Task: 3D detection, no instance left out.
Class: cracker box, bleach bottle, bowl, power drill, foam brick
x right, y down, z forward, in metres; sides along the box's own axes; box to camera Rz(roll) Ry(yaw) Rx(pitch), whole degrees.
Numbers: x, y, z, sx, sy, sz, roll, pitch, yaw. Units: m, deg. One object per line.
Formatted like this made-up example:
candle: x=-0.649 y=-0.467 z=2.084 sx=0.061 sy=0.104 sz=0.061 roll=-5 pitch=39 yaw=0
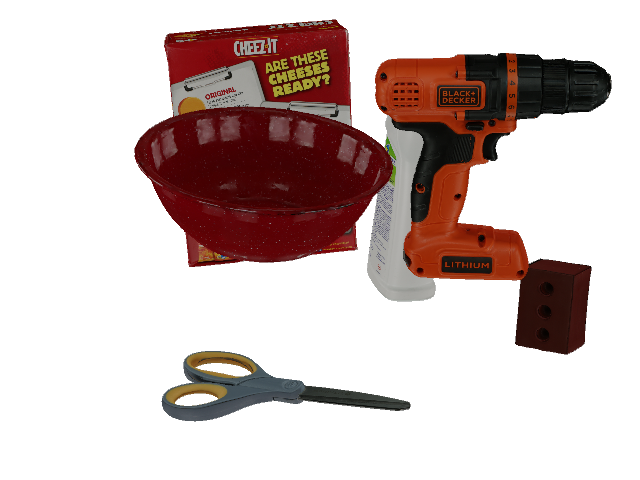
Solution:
cracker box: x=-0.053 y=-0.091 z=1.001 sx=0.164 sy=0.214 sz=0.072 roll=-6 pitch=21 yaw=-6
bleach bottle: x=0.102 y=-0.063 z=1.222 sx=0.068 sy=0.251 sz=0.103 roll=-2 pitch=23 yaw=-16
bowl: x=-0.036 y=-0.031 z=0.678 sx=0.162 sy=0.055 sz=0.162 roll=4 pitch=27 yaw=-2
power drill: x=0.137 y=-0.061 z=0.872 sx=0.184 sy=0.188 sz=0.057 roll=2 pitch=24 yaw=7
foam brick: x=0.217 y=0.061 z=0.995 sx=0.053 sy=0.078 sz=0.051 roll=9 pitch=14 yaw=31

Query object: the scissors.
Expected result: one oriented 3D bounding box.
scissors: x=-0.040 y=0.125 z=0.826 sx=0.202 sy=0.016 sz=0.096 roll=12 pitch=31 yaw=36
